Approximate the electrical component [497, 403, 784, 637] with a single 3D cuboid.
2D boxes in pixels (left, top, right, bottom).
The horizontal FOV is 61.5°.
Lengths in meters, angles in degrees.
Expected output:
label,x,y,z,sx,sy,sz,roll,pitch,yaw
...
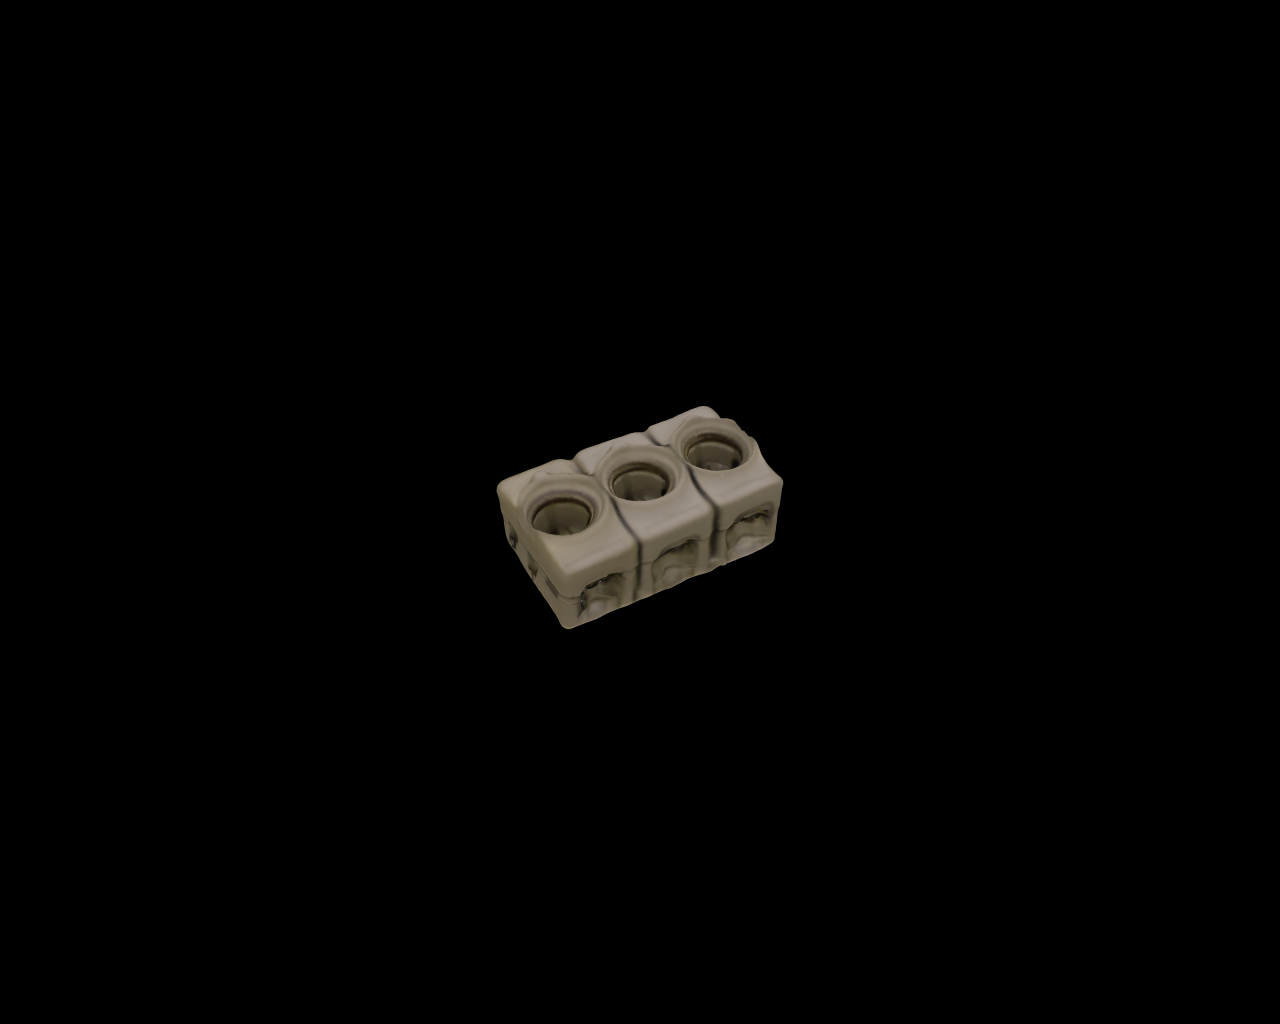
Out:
label,x,y,z,sx,sy,sz,roll,pitch,yaw
electrical component,0.001,-0.003,0.650,0.150,0.061,0.089,-22,49,-21
